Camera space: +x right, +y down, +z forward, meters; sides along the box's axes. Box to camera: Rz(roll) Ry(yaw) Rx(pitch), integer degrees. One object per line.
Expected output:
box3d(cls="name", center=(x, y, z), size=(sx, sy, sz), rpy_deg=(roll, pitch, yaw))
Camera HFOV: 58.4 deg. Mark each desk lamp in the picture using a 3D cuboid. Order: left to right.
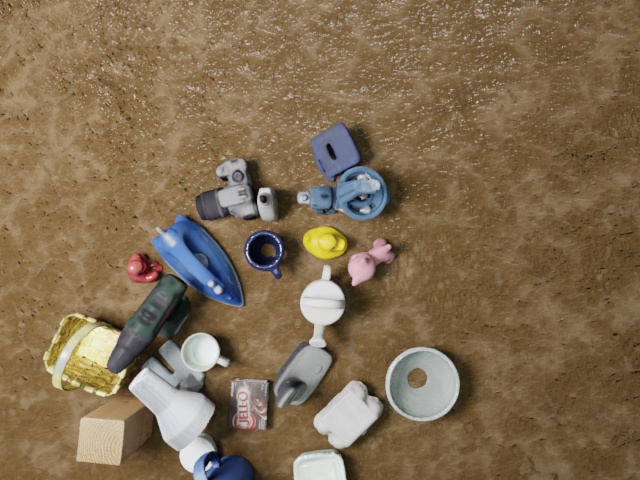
box3d(cls="desk lamp", center=(-0.321, 0.336, 1.246), size=(0.203, 0.213, 0.118), rpy_deg=(45, 88, 3))

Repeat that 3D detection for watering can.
box3d(cls="watering can", center=(0.008, 0.146, 1.263), size=(0.101, 0.194, 0.173), rpy_deg=(-15, 87, 0))

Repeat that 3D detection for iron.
box3d(cls="iron", center=(-0.271, 0.059, 1.296), size=(0.118, 0.141, 0.258), rpy_deg=(-45, 87, -2))

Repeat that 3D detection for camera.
box3d(cls="camera", center=(-0.220, -0.107, 1.324), size=(0.137, 0.101, 0.143), rpy_deg=(-15, 87, 0))

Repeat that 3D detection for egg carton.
box3d(cls="egg carton", center=(0.066, 0.402, 1.312), size=(0.107, 0.069, 0.150), rpy_deg=(45, 88, 3))

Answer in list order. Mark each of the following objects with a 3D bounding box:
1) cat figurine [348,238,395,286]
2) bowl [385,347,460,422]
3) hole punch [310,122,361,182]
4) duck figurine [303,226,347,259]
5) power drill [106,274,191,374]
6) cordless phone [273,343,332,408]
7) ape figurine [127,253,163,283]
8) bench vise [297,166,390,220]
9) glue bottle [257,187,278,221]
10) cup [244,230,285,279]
box3d(cls="cat figurine", center=(0.113, 0.049, 1.305), size=(0.128, 0.117, 0.067), rpy_deg=(-36, 87, -1))
box3d(cls="bowl", center=(0.230, 0.324, 1.312), size=(0.167, 0.074, 0.167), rpy_deg=(0, 87, 1))
box3d(cls="hole punch", center=(0.035, -0.203, 1.332), size=(0.101, 0.091, 0.109), rpy_deg=(-26, 87, -1))
box3d(cls="duck figurine", center=(0.012, 0.005, 1.324), size=(0.104, 0.086, 0.077), rpy_deg=(11, 87, 1))
box3d(cls="power drill", center=(-0.361, 0.180, 1.257), size=(0.075, 0.208, 0.230), rpy_deg=(32, 88, 2))
box3d(cls="cordless phone", center=(-0.042, 0.303, 1.260), size=(0.094, 0.185, 0.148), rpy_deg=(33, 88, 2))
box3d(cls="ape figurine", center=(-0.415, 0.066, 1.322), size=(0.076, 0.092, 0.078), rpy_deg=(-23, 87, 0))
box3d(cls="bench vise", center=(0.060, -0.091, 1.262), size=(0.207, 0.219, 0.121), rpy_deg=(-22, 87, 0))
box3d(cls="glue bottle", center=(-0.120, -0.086, 1.286), size=(0.037, 0.173, 0.078), rpy_deg=(-3, 87, 1))
box3d(cls="cup", center=(-0.117, 0.037, 1.319), size=(0.091, 0.095, 0.118), rpy_deg=(-30, 87, -1))
